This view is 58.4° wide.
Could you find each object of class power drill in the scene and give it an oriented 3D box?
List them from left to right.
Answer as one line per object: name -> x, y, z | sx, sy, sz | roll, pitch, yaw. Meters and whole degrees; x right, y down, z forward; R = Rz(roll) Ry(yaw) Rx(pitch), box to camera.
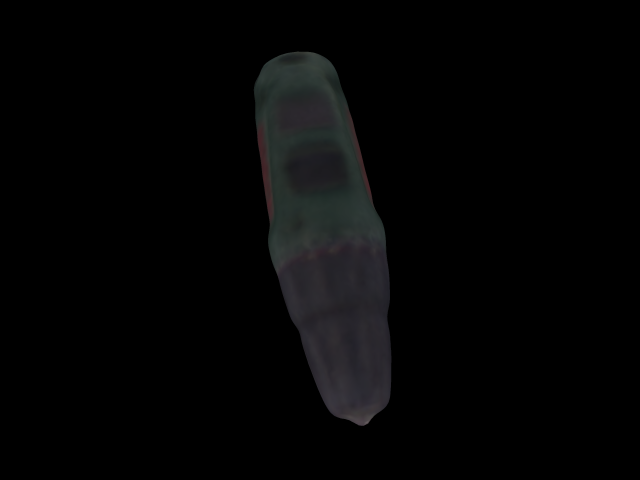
power drill -> 0.004, 0.001, 0.400 | 0.075, 0.208, 0.229 | -11, 78, -2
